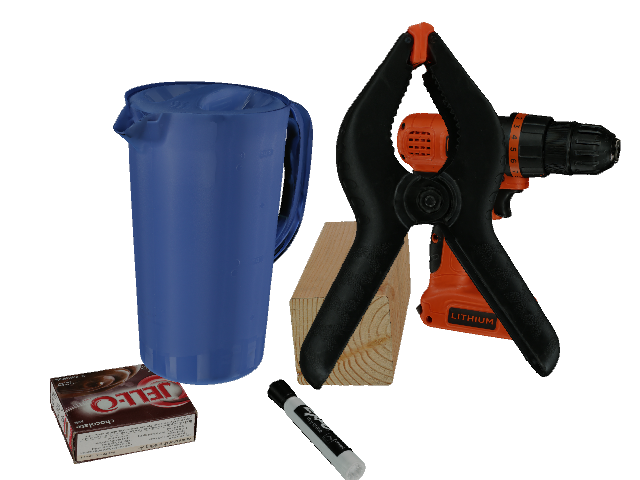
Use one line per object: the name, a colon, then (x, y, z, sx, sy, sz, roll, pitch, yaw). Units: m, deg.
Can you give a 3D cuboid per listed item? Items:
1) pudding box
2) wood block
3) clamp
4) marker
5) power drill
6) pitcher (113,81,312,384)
pudding box: (-0.177, 0.152, 0.954, 0.113, 0.039, 0.090, -9, 27, -24)
wood block: (0.035, 0.055, 1.049, 0.091, 0.090, 0.206, -1, 20, 10)
clamp: (0.038, -0.010, 0.493, 0.120, 0.171, 0.039, -11, -2, -11)
marker: (-0.006, 0.146, 0.837, 0.020, 0.020, 0.121, 0, 26, -37)
power drill: (0.153, -0.014, 0.895, 0.185, 0.188, 0.057, 7, 15, 27)
pitcher: (-0.088, -0.010, 0.901, 0.149, 0.243, 0.145, 4, 19, 2)
